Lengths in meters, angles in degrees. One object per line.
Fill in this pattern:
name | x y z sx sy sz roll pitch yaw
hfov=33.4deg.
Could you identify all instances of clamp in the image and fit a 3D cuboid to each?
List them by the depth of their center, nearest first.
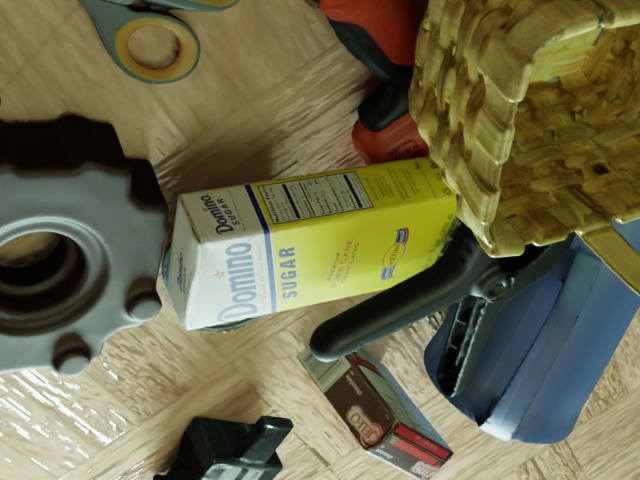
clamp | 0.098 0.022 0.697 0.164 0.036 0.210 13 123 -45

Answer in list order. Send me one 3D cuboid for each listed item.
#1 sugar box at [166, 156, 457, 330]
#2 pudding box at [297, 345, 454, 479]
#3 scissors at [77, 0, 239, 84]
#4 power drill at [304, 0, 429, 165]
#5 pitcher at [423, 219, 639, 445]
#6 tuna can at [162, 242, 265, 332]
sugar box | -0.004 0.001 0.670 0.176 0.048 0.093 -13 145 -23
pudding box | 0.043 0.128 0.826 0.039 0.114 0.090 -44 136 7
scissors | -0.135 -0.125 0.561 0.201 0.016 0.096 -5 130 -27
power drill | 0.075 -0.139 0.641 0.184 0.057 0.187 -36 137 4
pitcher | 0.183 0.030 0.802 0.144 0.149 0.243 4 123 -33
tuna can | -0.063 0.020 0.724 0.086 0.034 0.086 -16 135 -17
